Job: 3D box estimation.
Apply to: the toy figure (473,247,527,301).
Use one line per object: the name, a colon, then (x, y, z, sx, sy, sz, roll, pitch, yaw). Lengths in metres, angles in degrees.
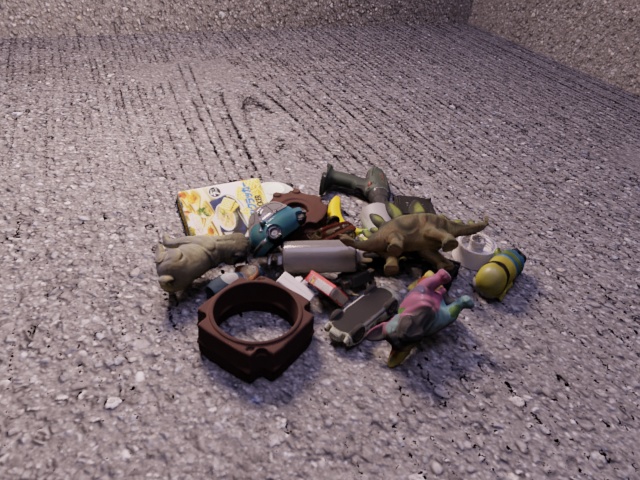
toy figure: (0.433, 0.070, 1.287, 0.082, 0.089, 0.180, 27, 43, 36)

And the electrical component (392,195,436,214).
electrical component: (0.259, -0.068, 1.485, 0.115, 0.058, 0.134, 2, 35, -2)

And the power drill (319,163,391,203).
power drill: (0.104, -0.155, 1.567, 0.207, 0.085, 0.232, 6, 34, 8)

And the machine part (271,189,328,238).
machine part: (-0.063, -0.070, 1.443, 0.179, 0.056, 0.179, 4, 37, -3)

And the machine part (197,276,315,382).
machine part: (-0.128, 0.169, 1.074, 0.202, 0.087, 0.201, 26, 40, 24)

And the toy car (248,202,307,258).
toy car: (-0.114, -0.038, 1.273, 0.162, 0.109, 0.103, -40, 87, -30)

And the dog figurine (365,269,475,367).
dog figurine: (0.193, 0.163, 1.113, 0.219, 0.191, 0.108, -37, 89, -14)

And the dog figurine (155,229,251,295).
dog figurine: (-0.249, 0.044, 1.173, 0.191, 0.121, 0.172, -7, 37, -1)

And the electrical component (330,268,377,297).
electrical component: (0.082, 0.097, 1.243, 0.102, 0.045, 0.078, -22, 16, -37)

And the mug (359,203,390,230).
mug: (0.167, -0.035, 1.408, 0.110, 0.080, 0.107, -8, 47, -3)

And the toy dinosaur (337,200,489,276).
toy dinosaur: (0.244, -0.016, 1.268, 0.471, 0.105, 0.199, 0, 38, -26)

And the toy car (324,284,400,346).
toy car: (0.093, 0.159, 1.145, 0.074, 0.056, 0.202, 32, 45, 31)

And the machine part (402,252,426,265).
machine part: (0.243, 0.002, 1.372, 0.084, 0.039, 0.139, 5, 60, 7)

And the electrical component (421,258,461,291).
electrical component: (0.280, 0.086, 1.280, 0.075, 0.047, 0.119, 24, 37, 25)

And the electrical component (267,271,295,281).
electrical component: (-0.099, 0.106, 1.220, 0.063, 0.021, 0.094, 18, 37, 16)

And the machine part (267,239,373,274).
machine part: (-0.001, 0.038, 1.239, 0.243, 0.079, 0.079, -1, 35, 3)

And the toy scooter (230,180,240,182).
toy scooter: (-0.248, -0.114, 1.464, 0.135, 0.075, 0.184, 20, 42, 16)

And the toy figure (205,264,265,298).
toy figure: (-0.182, 0.092, 1.202, 0.154, 0.058, 0.064, -27, 85, -40)

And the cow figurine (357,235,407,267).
cow figurine: (0.123, 0.035, 1.316, 0.167, 0.068, 0.098, -7, 43, -15)

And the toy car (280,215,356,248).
toy car: (-0.003, -0.004, 1.340, 0.202, 0.053, 0.089, -26, 42, -18)
